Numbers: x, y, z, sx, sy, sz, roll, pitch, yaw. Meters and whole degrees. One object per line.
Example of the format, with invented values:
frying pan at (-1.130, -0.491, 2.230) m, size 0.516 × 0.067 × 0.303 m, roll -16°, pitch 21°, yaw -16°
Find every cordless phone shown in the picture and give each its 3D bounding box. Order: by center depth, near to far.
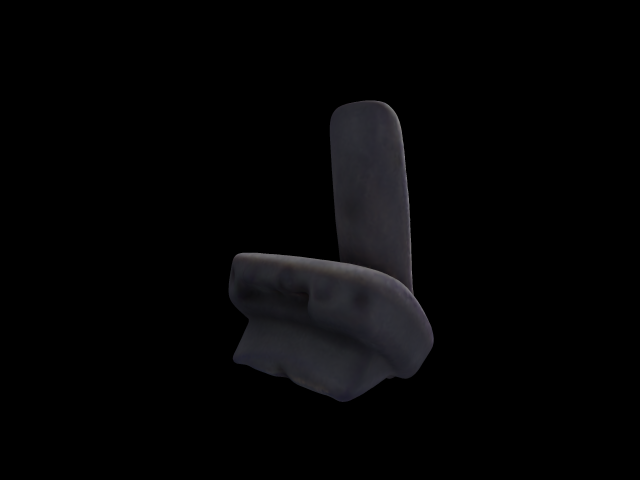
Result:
cordless phone at (0.004, 0.001, 0.400) m, size 0.147 × 0.185 × 0.094 m, roll 5°, pitch 8°, yaw 36°
